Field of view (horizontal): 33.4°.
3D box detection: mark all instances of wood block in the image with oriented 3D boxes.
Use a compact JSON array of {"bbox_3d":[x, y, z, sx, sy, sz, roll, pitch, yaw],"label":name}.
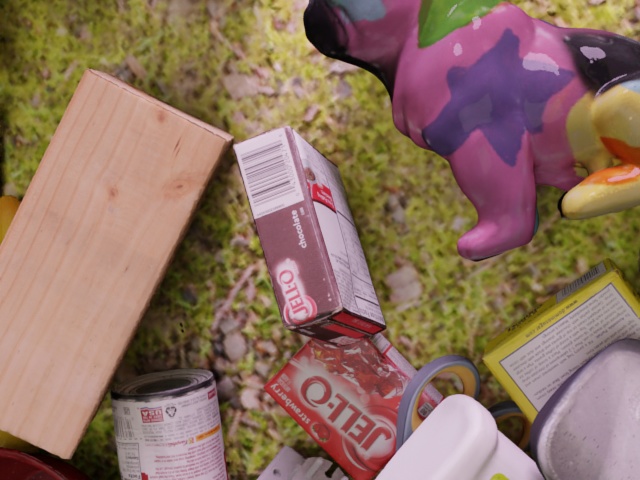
[{"bbox_3d":[-0.138,0.011,0.639,0.090,0.091,0.206,26,95,-4],"label":"wood block"}]

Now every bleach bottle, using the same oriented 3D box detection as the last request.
[{"bbox_3d":[0.143,0.202,0.608,0.250,0.068,0.102,40,92,-12],"label":"bleach bottle"}]

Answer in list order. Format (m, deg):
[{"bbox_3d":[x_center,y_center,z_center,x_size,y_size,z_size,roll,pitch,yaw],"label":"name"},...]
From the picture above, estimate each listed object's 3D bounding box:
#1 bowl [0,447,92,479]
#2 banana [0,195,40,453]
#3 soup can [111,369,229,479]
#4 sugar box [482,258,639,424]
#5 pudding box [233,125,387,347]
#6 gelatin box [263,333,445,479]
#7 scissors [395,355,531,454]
[{"bbox_3d":[-0.181,0.202,0.699,0.162,0.055,0.162,6,105,23],"label":"bowl"},{"bbox_3d":[-0.199,0.072,0.713,0.070,0.037,0.198,13,101,12],"label":"banana"},{"bbox_3d":[-0.093,0.139,0.679,0.068,0.068,0.102,-6,96,15],"label":"soup can"},{"bbox_3d":[0.184,0.108,0.615,0.093,0.048,0.176,-37,91,16],"label":"sugar box"},{"bbox_3d":[-0.004,0.001,0.610,0.039,0.090,0.113,-19,73,14],"label":"pudding box"},{"bbox_3d":[0.022,0.096,0.663,0.089,0.030,0.073,45,106,5],"label":"gelatin box"},{"bbox_3d":[0.035,0.141,0.625,0.201,0.016,0.096,-29,107,-10],"label":"scissors"}]
